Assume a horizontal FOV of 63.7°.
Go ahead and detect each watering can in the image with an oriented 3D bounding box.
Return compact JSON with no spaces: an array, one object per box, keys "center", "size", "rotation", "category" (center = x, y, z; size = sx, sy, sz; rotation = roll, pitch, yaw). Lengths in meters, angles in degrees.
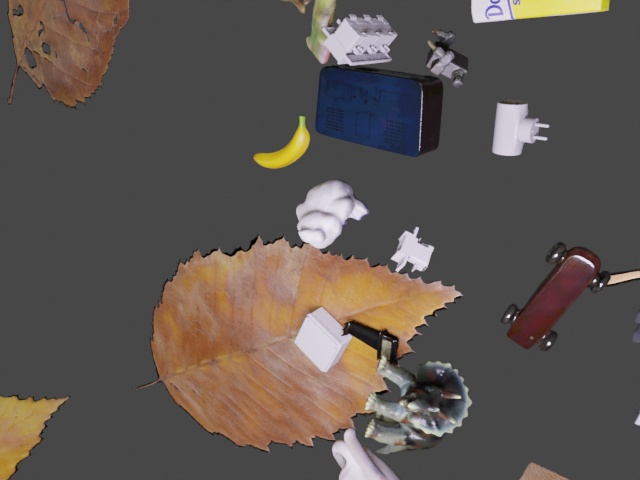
[{"center":[0.115,0.537,1.164],"size":[0.226,0.105,0.340],"rotation":[39,155,21],"category":"watering can"}]

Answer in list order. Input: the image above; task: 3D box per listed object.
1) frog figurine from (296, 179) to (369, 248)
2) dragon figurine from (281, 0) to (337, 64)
[{"center":[0.003,-0.051,1.021],"size":[0.137,0.161,0.121],"rotation":[3,109,42],"category":"frog figurine"},{"center":[-0.037,-0.520,0.911],"size":[0.241,0.123,0.409],"rotation":[-15,96,53],"category":"dragon figurine"}]
